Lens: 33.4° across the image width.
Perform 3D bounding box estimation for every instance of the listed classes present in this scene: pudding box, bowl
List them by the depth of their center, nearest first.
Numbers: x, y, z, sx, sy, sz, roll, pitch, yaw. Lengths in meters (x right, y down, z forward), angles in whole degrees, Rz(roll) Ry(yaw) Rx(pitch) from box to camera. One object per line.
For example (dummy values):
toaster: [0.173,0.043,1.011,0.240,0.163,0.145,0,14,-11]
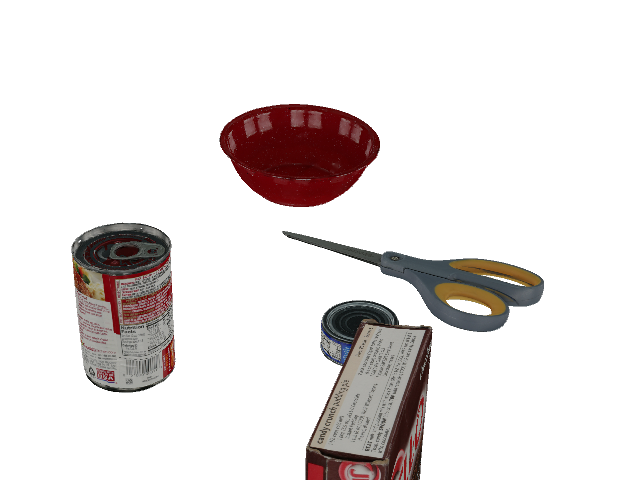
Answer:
pudding box: [0.022,0.100,0.477,0.039,0.090,0.113,8,26,10]
bowl: [-0.022,-0.080,1.084,0.162,0.055,0.162,2,33,-2]

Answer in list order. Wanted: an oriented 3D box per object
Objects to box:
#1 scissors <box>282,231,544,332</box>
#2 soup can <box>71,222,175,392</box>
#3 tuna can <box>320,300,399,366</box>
scissors: [0.056,0.027,0.762,0.202,0.016,0.096,8,26,13]
soup can: [-0.137,0.048,0.756,0.068,0.102,0.068,1,29,-1]
tuna can: [0.043,0.100,1.153,0.086,0.034,0.086,0,30,0]
